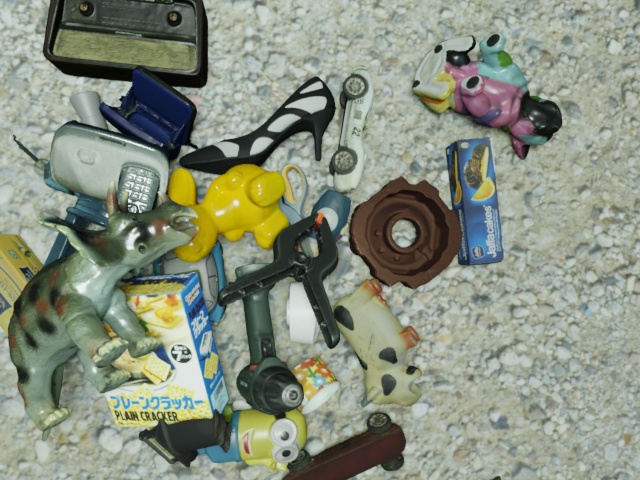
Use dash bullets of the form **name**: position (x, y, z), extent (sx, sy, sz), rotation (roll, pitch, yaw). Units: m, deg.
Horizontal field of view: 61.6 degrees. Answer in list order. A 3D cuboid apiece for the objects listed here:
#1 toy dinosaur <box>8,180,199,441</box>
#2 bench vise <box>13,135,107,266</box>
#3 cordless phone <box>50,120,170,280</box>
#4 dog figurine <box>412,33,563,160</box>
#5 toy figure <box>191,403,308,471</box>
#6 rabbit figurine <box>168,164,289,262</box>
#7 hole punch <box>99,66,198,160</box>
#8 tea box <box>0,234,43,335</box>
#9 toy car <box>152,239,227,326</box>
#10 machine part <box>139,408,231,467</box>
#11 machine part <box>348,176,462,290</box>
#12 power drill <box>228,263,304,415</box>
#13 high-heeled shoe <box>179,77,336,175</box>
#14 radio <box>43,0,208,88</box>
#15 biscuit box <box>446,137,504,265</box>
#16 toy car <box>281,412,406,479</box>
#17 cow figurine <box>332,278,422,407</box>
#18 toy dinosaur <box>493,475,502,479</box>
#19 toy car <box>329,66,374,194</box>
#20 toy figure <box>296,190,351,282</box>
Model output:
- **toy dinosaur**: position (-0.307, 0.097, 0.650), extent (0.405, 0.131, 0.192), rotation (-40, 75, 27)
- **bench vise**: position (-0.346, -0.027, 0.783), extent (0.224, 0.129, 0.240), rotation (22, 82, -2)
- **cordless phone**: position (-0.283, -0.048, 0.699), extent (0.146, 0.089, 0.184), rotation (15, 85, -14)
- **dog figurine**: position (0.277, -0.219, 0.865), extent (0.219, 0.192, 0.108), rotation (32, 80, -38)
- **toy figure**: position (-0.109, 0.289, 0.810), extent (0.180, 0.089, 0.082), rotation (-4, 122, 4)
- **rabbit figurine**: position (-0.150, -0.041, 0.763), extent (0.163, 0.121, 0.173), rotation (34, 56, 23)
- **hole punch**: position (-0.253, -0.170, 0.791), extent (0.142, 0.116, 0.092), rotation (31, 64, -6)
- **tea box**: position (-0.433, 0.075, 0.778), extent (0.068, 0.098, 0.169), rotation (-37, 93, -5)
- **toy car**: position (-0.196, 0.057, 0.801), extent (0.109, 0.103, 0.161), rotation (-9, 87, -5)
- **machine part**: position (-0.180, 0.274, 0.739), extent (0.139, 0.039, 0.084), rotation (-24, 113, 28)
- **machine part**: position (0.134, -0.010, 0.860), extent (0.179, 0.056, 0.179), rotation (0, 88, -7)
- **power drill**: position (-0.074, 0.139, 0.760), extent (0.086, 0.232, 0.207), rotation (-8, 73, -21)
- **high-heeled shoe**: position (-0.097, -0.182, 0.837), extent (0.249, 0.086, 0.145), rotation (-4, 78, -5)
- **radio**: position (-0.287, -0.313, 0.820), extent (0.230, 0.073, 0.131), rotation (5, 87, -6)
- **biscuit box**: position (0.250, -0.060, 0.869), extent (0.059, 0.063, 0.202), rotation (-6, 88, -5)
- **toy car**: position (0.038, 0.340, 0.836), extent (0.202, 0.053, 0.089), rotation (-23, 111, -5)
- **cow figurine**: position (0.088, 0.169, 0.827), extent (0.127, 0.085, 0.195), rotation (-38, 82, 15)
- **toy dinosaur**: position (0.097, 0.498, 0.815), extent (0.471, 0.105, 0.198), rotation (-33, 84, -15)
- **toy car**: position (0.051, -0.173, 0.849), extent (0.056, 0.073, 0.201), rotation (9, 87, -2)
- **toy figure**: position (-0.003, -0.003, 0.847), extent (0.064, 0.057, 0.154), rotation (23, 86, 34)
